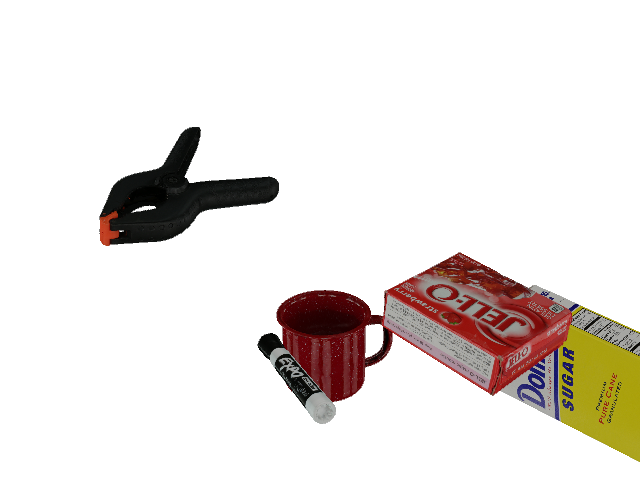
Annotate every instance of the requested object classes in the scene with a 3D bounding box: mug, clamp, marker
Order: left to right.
[{"bbox_3d":[-0.136,-0.050,0.973,0.171,0.039,0.120,-23,44,-34],"label":"clamp"},{"bbox_3d":[-0.021,0.104,0.829,0.020,0.020,0.121,0,21,-25],"label":"marker"},{"bbox_3d":[0.015,0.105,1.065,0.117,0.081,0.093,-8,27,-14],"label":"mug"}]

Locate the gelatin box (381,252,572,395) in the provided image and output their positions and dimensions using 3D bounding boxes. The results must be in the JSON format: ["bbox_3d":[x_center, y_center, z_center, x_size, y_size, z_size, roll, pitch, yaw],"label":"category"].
[{"bbox_3d":[0.093,0.047,0.642,0.089,0.030,0.073,30,39,35],"label":"gelatin box"}]

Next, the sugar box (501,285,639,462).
[{"bbox_3d":[0.230,0.114,0.859,0.176,0.093,0.048,23,33,30],"label":"sugar box"}]
